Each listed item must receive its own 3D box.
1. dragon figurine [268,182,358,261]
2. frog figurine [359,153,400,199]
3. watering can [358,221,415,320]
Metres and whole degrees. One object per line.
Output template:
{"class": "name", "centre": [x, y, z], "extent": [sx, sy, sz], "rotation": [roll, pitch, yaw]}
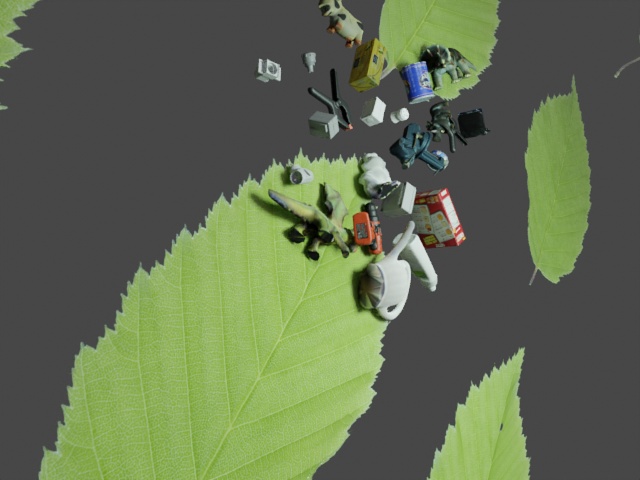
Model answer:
{"class": "dragon figurine", "centre": [0.005, -0.082, 1.621], "extent": [0.404, 0.121, 0.249], "rotation": [49, 37, -27]}
{"class": "frog figurine", "centre": [0.188, -0.226, 1.813], "extent": [0.139, 0.120, 0.162], "rotation": [-21, 61, -34]}
{"class": "watering can", "centre": [0.235, 0.107, 1.750], "extent": [0.225, 0.104, 0.346], "rotation": [-1, 99, -44]}
